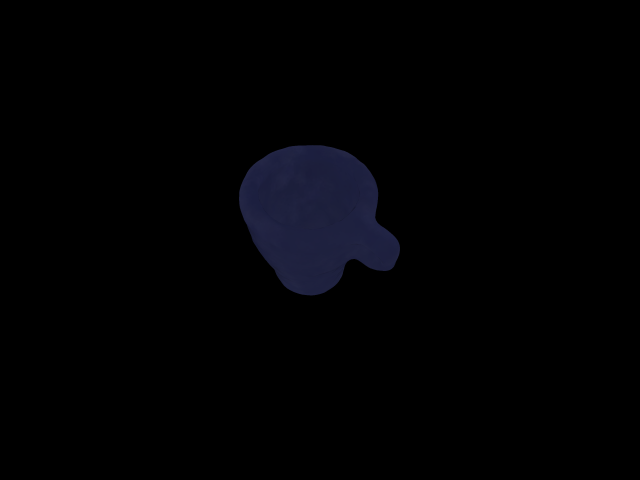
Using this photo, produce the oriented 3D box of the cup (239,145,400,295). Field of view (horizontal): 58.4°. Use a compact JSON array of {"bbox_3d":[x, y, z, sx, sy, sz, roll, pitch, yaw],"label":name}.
[{"bbox_3d":[0.004,0.001,0.400,0.117,0.095,0.092,33,58,24],"label":"cup"}]
